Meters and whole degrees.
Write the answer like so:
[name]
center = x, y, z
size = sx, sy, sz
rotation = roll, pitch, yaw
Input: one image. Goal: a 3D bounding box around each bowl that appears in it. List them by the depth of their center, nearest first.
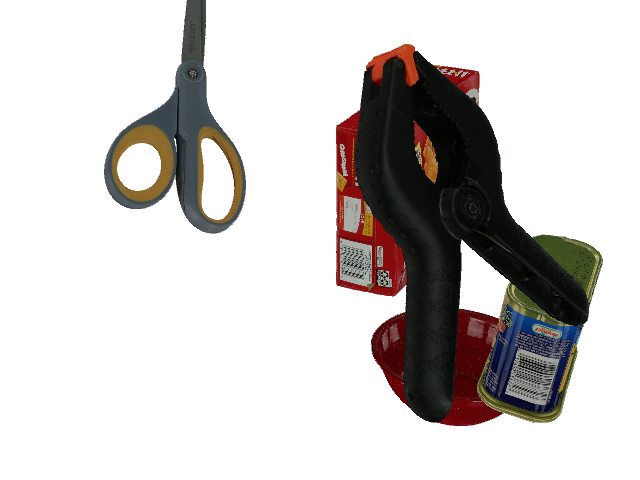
[bowl]
center = 0.126, 0.126, 1.004
size = 0.162, 0.055, 0.162
rotation = 3, 26, -1

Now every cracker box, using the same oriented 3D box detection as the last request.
[cracker box]
center = 0.090, -0.065, 1.045
size = 0.072, 0.164, 0.213
rotation = 12, 29, 25

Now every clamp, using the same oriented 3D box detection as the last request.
[clamp]
center = 0.056, -0.004, 0.504
size = 0.120, 0.171, 0.039
rotation = -38, 12, -37

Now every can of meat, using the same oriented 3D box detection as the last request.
[can of meat]
center = 0.147, 0.055, 0.708
size = 0.057, 0.084, 0.102
rotation = 17, 35, 13

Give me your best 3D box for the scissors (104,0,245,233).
[scissors]
center = -0.100, -0.096, 0.679
size = 0.096, 0.202, 0.016
rotation = -6, -21, -24
